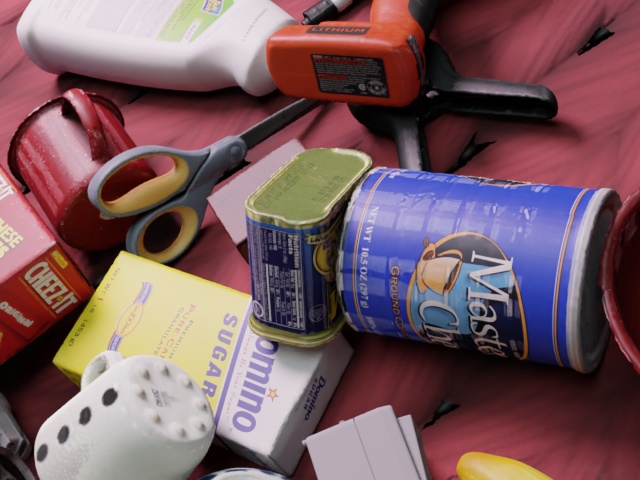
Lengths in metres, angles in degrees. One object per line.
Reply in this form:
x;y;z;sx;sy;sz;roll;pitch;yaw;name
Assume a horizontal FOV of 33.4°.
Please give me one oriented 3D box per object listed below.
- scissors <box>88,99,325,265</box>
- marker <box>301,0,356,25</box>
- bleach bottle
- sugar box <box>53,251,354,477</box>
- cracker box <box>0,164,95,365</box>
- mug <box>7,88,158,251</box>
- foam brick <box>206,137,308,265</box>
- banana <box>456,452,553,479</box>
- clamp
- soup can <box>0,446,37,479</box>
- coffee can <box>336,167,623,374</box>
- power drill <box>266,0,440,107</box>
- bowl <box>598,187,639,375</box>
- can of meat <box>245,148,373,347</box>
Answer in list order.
-0.067;-0.044;0.765;0.201;0.096;0.016;-19;29;-27;scissors
0.035;-0.203;0.831;0.121;0.020;0.020;-39;53;-4;marker
-0.114;-0.157;0.838;0.251;0.068;0.102;19;69;28;bleach bottle
-0.077;0.075;0.686;0.176;0.048;0.093;15;66;30;sugar box
-0.286;0.039;0.733;0.213;0.072;0.164;-38;53;-10;cracker box
-0.166;-0.054;0.765;0.093;0.117;0.082;-20;53;-27;mug
-0.027;-0.020;0.722;0.078;0.051;0.053;-34;52;-1;foam brick
0.133;0.182;0.537;0.069;0.037;0.198;-25;54;4;banana
0.064;-0.088;0.736;0.120;0.039;0.172;-43;49;-14;clamp
-0.230;0.182;0.667;0.102;0.068;0.068;-28;53;3;soup can
0.094;0.014;0.618;0.140;0.102;0.102;8;63;26;coffee can
0.029;-0.180;0.756;0.185;0.057;0.187;7;54;23;power drill
0.226;0.035;0.566;0.162;0.055;0.162;-2;64;3;bowl
-0.004;0.001;0.646;0.057;0.084;0.102;11;33;22;can of meat
